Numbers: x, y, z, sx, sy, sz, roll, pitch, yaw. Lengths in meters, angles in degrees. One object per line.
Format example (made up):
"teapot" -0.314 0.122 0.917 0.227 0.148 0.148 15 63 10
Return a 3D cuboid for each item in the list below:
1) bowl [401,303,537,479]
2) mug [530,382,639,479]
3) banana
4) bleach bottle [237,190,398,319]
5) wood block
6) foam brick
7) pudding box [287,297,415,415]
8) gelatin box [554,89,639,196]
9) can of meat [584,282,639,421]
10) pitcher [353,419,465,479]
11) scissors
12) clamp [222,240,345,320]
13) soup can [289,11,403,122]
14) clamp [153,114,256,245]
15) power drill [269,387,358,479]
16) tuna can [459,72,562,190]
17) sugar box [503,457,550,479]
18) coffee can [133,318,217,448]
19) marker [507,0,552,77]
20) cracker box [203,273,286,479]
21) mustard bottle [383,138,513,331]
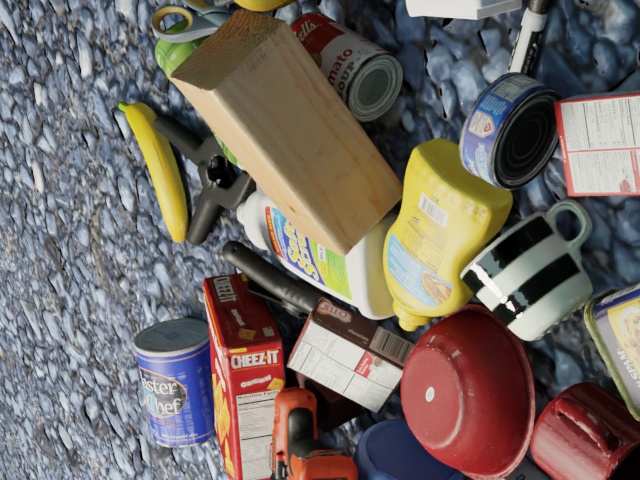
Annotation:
"bowl" 0.120 0.139 0.957 0.162 0.055 0.162 3 93 59
"mug" 0.215 0.159 0.828 0.082 0.093 0.117 38 174 45
"banana" -0.202 -0.095 1.348 0.070 0.037 0.198 149 100 -74
"bleach bottle" -0.007 0.001 1.097 0.251 0.067 0.102 18 120 52
"wood block" -0.026 -0.093 0.946 0.206 0.090 0.091 51 167 -33
"foam brick" 0.006 0.162 1.172 0.078 0.051 0.053 44 140 33
"pudding box" 0.031 0.118 1.079 0.113 0.039 0.090 29 138 3
"gelatin box" 0.216 -0.070 0.771 0.089 0.030 0.073 3 108 55
"can of meat" 0.253 0.073 0.770 0.084 0.057 0.102 -35 79 54
"pitcher" 0.072 0.310 1.082 0.149 0.144 0.243 39 133 39
"scissors" -0.105 -0.211 1.111 0.202 0.096 0.016 50 178 29
"clamp" -0.029 0.056 1.127 0.172 0.039 0.120 24 170 29
"soup can" 0.018 -0.157 0.970 0.102 0.068 0.068 38 136 37
"clamp" -0.121 -0.068 1.242 0.210 0.036 0.164 6 112 53
"power drill" -0.013 0.257 1.076 0.188 0.057 0.184 -155 63 -74
"tuna can" 0.147 -0.082 0.811 0.034 0.085 0.086 35 134 38
"sugar box" 0.177 0.288 1.002 0.093 0.048 0.176 41 139 36
"coffee can" -0.183 0.187 1.407 0.103 0.102 0.140 18 122 50
"marker" 0.158 -0.148 0.820 0.020 0.020 0.121 43 138 34
"cracker box" -0.087 0.169 1.240 0.164 0.072 0.214 -120 24 -60
"mustard bottle" 0.102 0.011 0.948 0.096 0.058 0.192 42 137 28
